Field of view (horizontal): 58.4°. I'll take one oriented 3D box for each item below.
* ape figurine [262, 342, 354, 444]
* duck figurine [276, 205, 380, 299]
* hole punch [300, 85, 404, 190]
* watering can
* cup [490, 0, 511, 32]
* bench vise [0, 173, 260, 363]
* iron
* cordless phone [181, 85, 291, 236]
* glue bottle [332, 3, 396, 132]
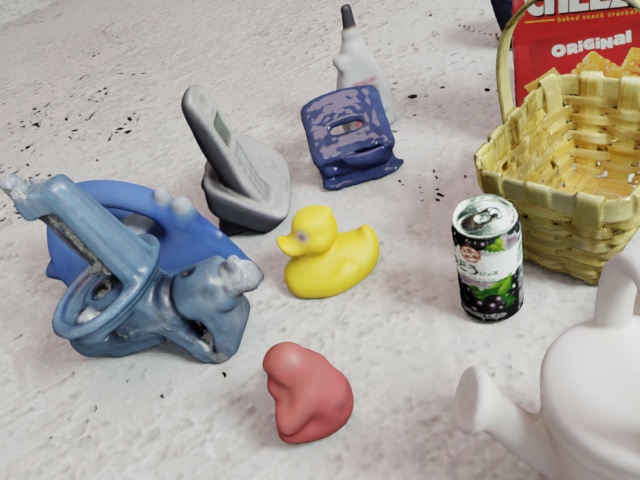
[{"bbox_3d":[-0.017,0.112,0.448,0.076,0.092,0.078,4,44,25],"label":"ape figurine"},{"bbox_3d":[0.005,0.002,0.574,0.104,0.086,0.077,-21,39,-3],"label":"duck figurine"},{"bbox_3d":[0.038,-0.129,0.711,0.108,0.091,0.101,-17,39,2],"label":"hole punch"},{"bbox_3d":[0.167,0.092,0.318,0.173,0.194,0.100,-22,39,-5],"label":"watering can"},{"bbox_3d":[0.309,-0.343,0.854,0.118,0.095,0.091,-37,42,-21],"label":"cup"},{"bbox_3d":[-0.165,0.016,0.516,0.207,0.220,0.121,-18,39,1],"label":"bench vise"},{"bbox_3d":[-0.194,-0.012,0.623,0.257,0.142,0.119,1,43,22],"label":"iron"},{"bbox_3d":[-0.101,-0.110,0.668,0.094,0.185,0.147,-14,39,6],"label":"cordless phone"},{"bbox_3d":[0.050,-0.222,0.750,0.078,0.173,0.037,-25,39,-7],"label":"glue bottle"}]
